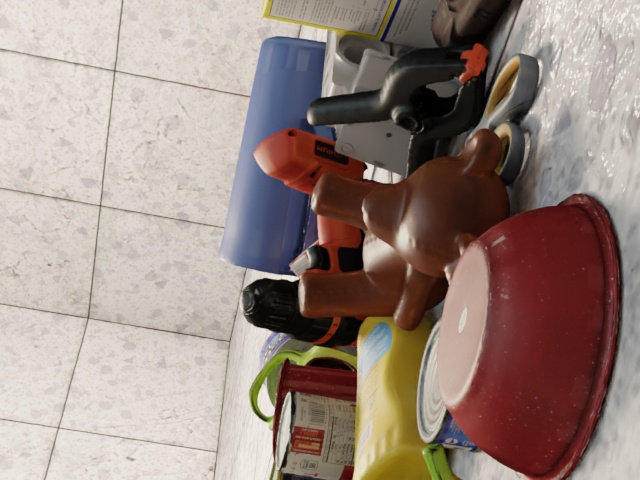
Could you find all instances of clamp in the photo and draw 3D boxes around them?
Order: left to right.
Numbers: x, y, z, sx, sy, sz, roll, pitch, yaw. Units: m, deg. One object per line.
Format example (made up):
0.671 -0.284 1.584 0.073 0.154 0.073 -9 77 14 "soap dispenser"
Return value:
0.080 -0.096 0.847 0.172 0.120 0.039 -22 41 50 "clamp"

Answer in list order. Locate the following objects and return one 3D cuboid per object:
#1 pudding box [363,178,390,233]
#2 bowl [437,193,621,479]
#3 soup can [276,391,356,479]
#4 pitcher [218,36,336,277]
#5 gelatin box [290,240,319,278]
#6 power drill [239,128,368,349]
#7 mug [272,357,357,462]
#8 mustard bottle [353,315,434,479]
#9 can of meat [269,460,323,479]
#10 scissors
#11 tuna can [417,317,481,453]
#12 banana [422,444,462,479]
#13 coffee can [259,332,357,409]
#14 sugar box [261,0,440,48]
0.049 0.006 1.127 0.114 0.039 0.090 106 171 -45 "pudding box"
0.102 0.050 0.572 0.162 0.055 0.162 -170 91 -83 "bowl"
0.020 0.164 0.875 0.068 0.102 0.068 -171 91 -83 "soup can"
-0.021 -0.083 1.104 0.144 0.149 0.243 -4 -76 -61 "pitcher"
0.023 0.037 0.991 0.030 0.089 0.073 -33 4 42 "gelatin box"
-0.006 0.001 0.914 0.057 0.184 0.187 -26 62 36 "power drill"
0.006 0.149 0.966 0.117 0.081 0.093 -77 -10 -56 "mug"
0.058 0.110 0.819 0.191 0.058 0.096 -87 14 -47 "mustard bottle"
-0.011 0.260 1.056 0.057 0.084 0.102 -94 15 -64 "can of meat"
0.116 -0.057 0.770 0.202 0.016 0.096 112 166 -62 "scissors"
0.090 0.092 0.689 0.086 0.033 0.086 -171 90 -82 "tuna can"
0.070 0.176 0.662 0.198 0.037 0.069 110 142 -65 "banana"
-0.012 0.143 1.162 0.140 0.102 0.103 -171 91 -83 "coffee can"
0.042 -0.220 0.936 0.093 0.176 0.048 116 160 -64 "sugar box"
